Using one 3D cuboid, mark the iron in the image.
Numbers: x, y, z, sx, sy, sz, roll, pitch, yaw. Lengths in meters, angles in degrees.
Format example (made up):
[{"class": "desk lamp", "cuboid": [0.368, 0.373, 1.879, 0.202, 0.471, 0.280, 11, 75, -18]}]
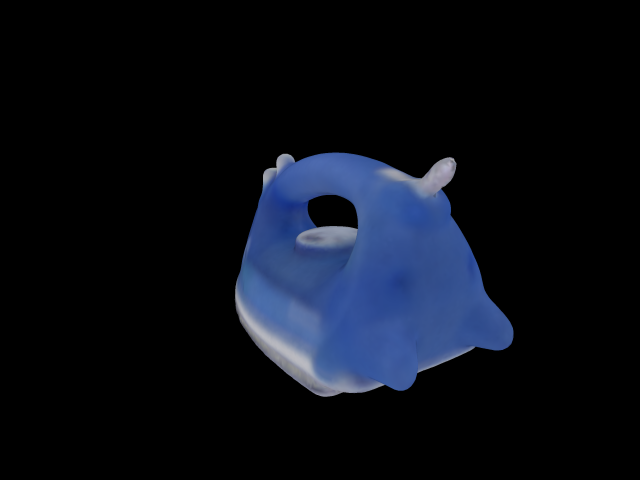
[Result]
[{"class": "iron", "cuboid": [0.004, 0.001, 0.400, 0.119, 0.141, 0.257, -11, 19, -34]}]
